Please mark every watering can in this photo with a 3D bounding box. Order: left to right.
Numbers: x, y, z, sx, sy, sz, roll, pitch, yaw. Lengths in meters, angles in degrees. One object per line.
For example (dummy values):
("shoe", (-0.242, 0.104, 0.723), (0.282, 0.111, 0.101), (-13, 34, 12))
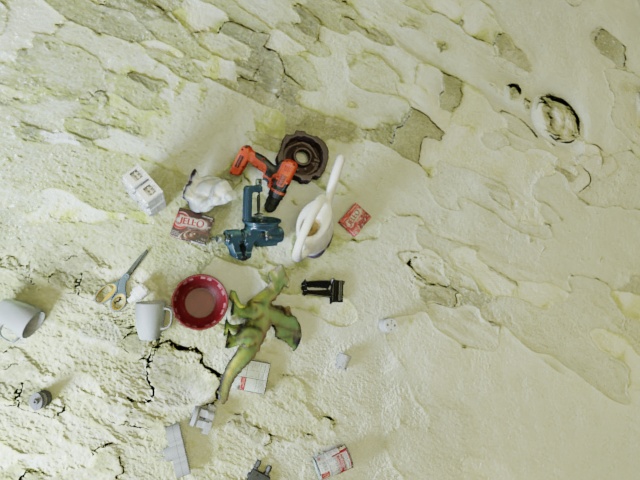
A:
("watering can", (0.005, -0.079, 1.575), (0.104, 0.352, 0.221), (23, -17, 10))

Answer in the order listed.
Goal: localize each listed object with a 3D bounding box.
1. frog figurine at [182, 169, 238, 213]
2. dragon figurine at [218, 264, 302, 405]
("frog figurine", (-0.318, -0.137, 1.545), (0.159, 0.120, 0.140), (12, 33, 7))
("dragon figurine", (-0.162, 0.270, 1.512), (0.242, 0.416, 0.121), (11, -18, -20))
